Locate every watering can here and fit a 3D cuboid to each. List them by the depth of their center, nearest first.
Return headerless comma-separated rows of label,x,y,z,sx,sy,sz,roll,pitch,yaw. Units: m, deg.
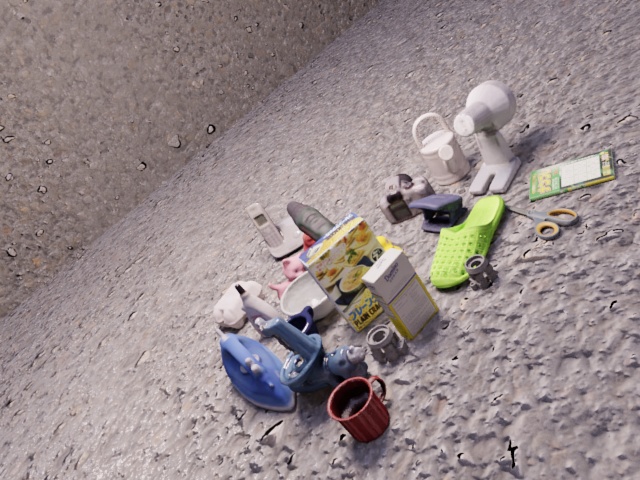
watering can,0.317,-0.247,1.512,0.101,0.194,0.172,-41,28,-10

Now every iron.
iron,-0.150,0.279,1.268,0.119,0.142,0.257,-44,29,-16

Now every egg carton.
egg carton,-0.226,0.178,1.592,0.107,0.069,0.150,-5,40,45

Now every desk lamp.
desk lamp,0.409,-0.254,1.398,0.117,0.214,0.203,-4,41,46

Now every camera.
camera,0.230,-0.135,1.536,0.143,0.101,0.137,-23,30,24

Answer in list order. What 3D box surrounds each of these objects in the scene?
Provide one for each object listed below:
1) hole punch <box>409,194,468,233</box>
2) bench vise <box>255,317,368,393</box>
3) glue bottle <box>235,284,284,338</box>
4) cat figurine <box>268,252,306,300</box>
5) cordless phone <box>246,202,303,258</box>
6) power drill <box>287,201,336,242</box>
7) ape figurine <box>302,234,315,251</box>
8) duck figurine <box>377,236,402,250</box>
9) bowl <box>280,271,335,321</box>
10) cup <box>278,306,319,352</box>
hole punch,0.286,-0.081,1.399,0.101,0.091,0.108,-48,30,-22
bench vise,-0.016,0.214,1.135,0.207,0.220,0.121,-25,29,19
glue bottle,-0.158,0.170,1.414,0.078,0.173,0.037,-21,31,26
cat figurine,-0.077,0.097,1.498,0.128,0.118,0.067,-38,28,-5
cordless phone,-0.121,-0.050,1.706,0.147,0.185,0.094,-31,28,9
power drill,0.013,0.005,1.442,0.076,0.209,0.228,-41,28,-10
ape figurine,-0.018,0.018,1.584,0.078,0.092,0.075,-47,29,-20
duck figurine,0.154,0.027,1.383,0.077,0.086,0.104,-43,28,-14
bowl,-0.010,0.144,1.397,0.167,0.075,0.167,-27,29,16
cup,-0.030,0.215,1.285,0.091,0.095,0.118,-11,36,39
